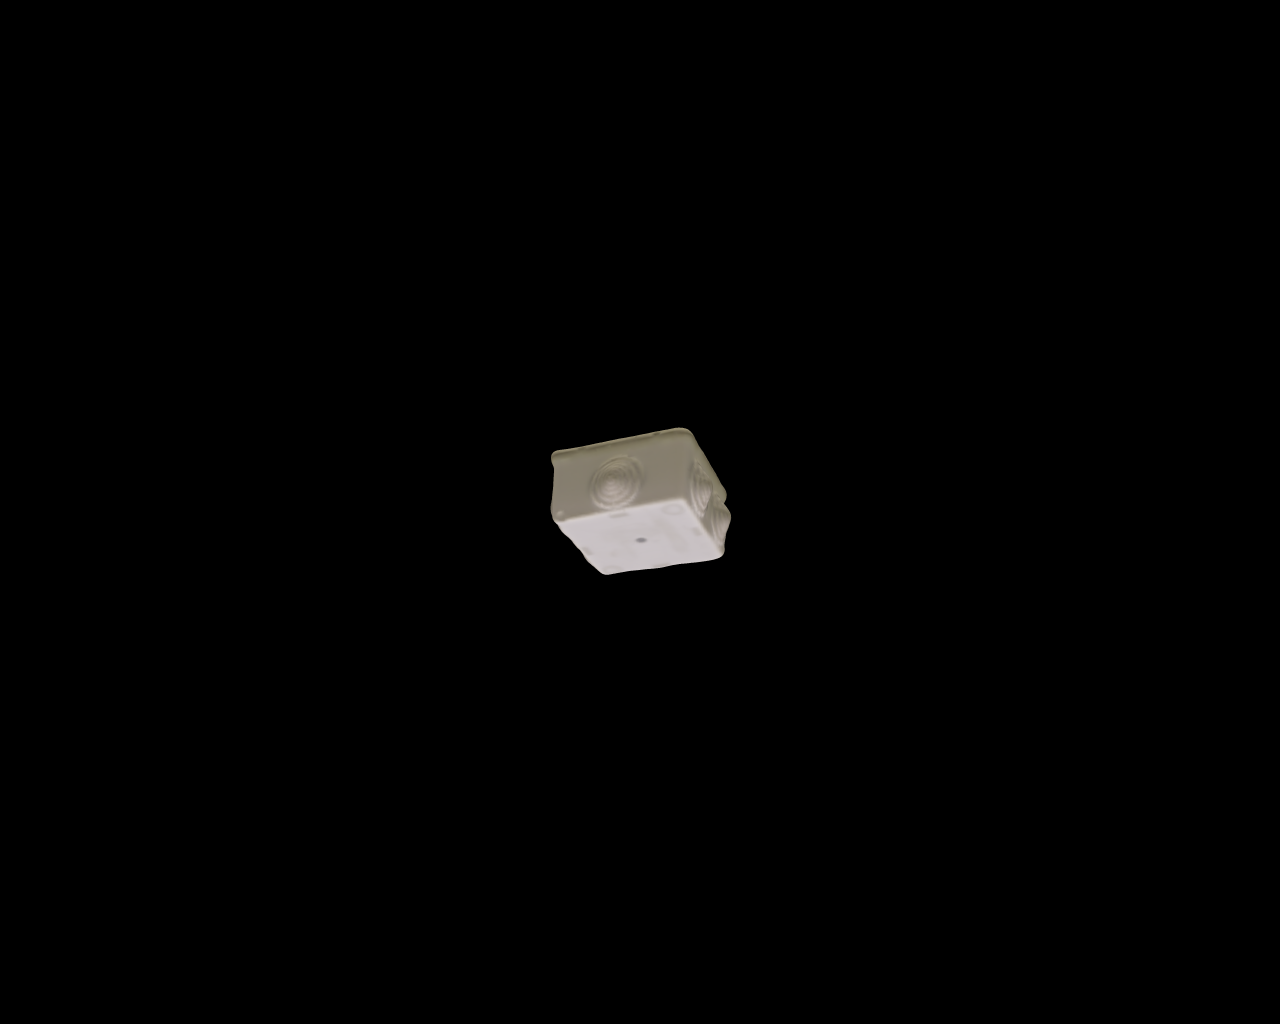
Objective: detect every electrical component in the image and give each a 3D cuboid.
[{"bbox_3d":[0.001,-0.003,0.650,0.100,0.048,0.099,-9,-30,17],"label":"electrical component"}]
